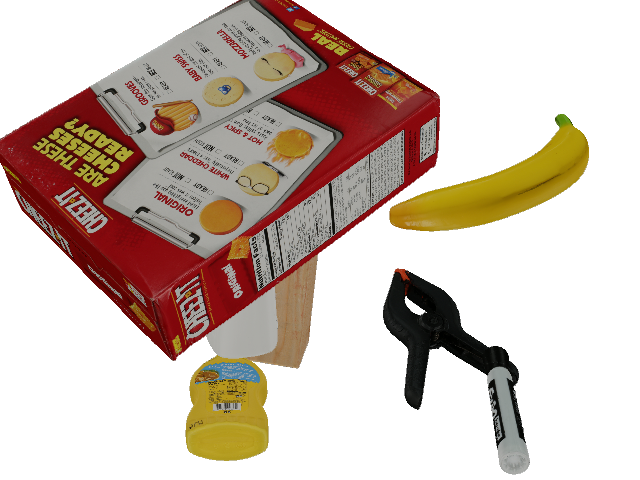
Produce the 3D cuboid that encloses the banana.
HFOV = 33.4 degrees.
[{"bbox_3d":[0.148,-0.046,0.844,0.197,0.037,0.070,-27,27,-25],"label":"banana"}]

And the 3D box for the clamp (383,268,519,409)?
[{"bbox_3d":[0.123,0.095,1.075,0.120,0.171,0.039,1,-45,-19],"label":"clamp"}]

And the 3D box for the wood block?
[{"bbox_3d":[-0.057,0.059,1.477,0.090,0.206,0.090,8,21,5],"label":"wood block"}]

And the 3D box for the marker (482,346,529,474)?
[{"bbox_3d":[0.123,0.110,0.717,0.020,0.020,0.121,0,29,3],"label":"marker"}]

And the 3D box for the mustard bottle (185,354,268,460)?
[{"bbox_3d":[-0.113,0.190,1.311,0.096,0.058,0.191,-2,27,-3],"label":"mustard bottle"}]

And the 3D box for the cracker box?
[{"bbox_3d":[-0.059,-0.051,0.649,0.213,0.072,0.164,-37,56,-22],"label":"cracker box"}]

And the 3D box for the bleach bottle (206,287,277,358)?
[{"bbox_3d":[-0.071,-0.023,0.923,0.068,0.251,0.102,-6,35,-13],"label":"bleach bottle"}]
